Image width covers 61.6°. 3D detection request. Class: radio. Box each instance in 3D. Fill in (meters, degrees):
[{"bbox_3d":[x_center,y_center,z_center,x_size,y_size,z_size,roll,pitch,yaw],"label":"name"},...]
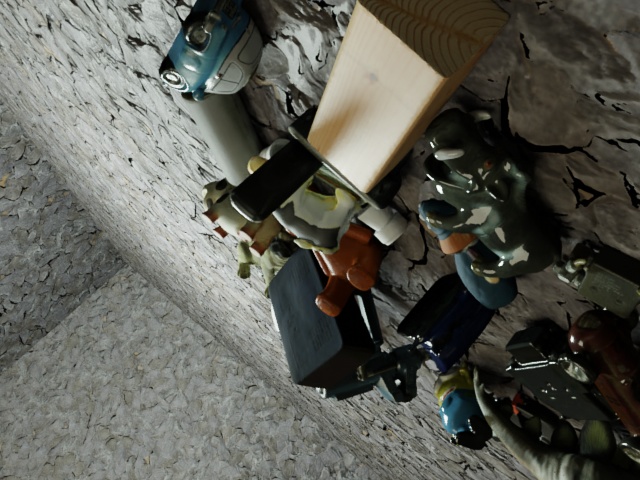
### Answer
[{"bbox_3d":[-0.007,0.126,0.902,0.073,0.131,0.230,22,-148,-36],"label":"radio"}]

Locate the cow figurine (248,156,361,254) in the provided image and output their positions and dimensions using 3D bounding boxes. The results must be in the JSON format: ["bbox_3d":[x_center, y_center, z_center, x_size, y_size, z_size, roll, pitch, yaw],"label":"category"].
[{"bbox_3d":[-0.036,-0.049,0.746,0.167,0.098,0.068,25,178,10],"label":"cow figurine"}]

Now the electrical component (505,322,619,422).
[{"bbox_3d":[0.302,0.163,0.671,0.134,0.058,0.115,42,156,4],"label":"electrical component"}]

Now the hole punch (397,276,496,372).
[{"bbox_3d":[0.176,0.113,0.709,0.092,0.142,0.116,46,172,0],"label":"hole punch"}]

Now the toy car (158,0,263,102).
[{"bbox_3d":[-0.122,-0.234,0.654,0.103,0.109,0.162,29,153,-25],"label":"toy car"}]

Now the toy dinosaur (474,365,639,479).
[{"bbox_3d":[0.364,0.331,0.674,0.472,0.198,0.104,31,155,35],"label":"toy dinosaur"}]

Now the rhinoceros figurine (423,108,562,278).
[{"bbox_3d":[0.162,-0.040,0.524,0.190,0.073,0.112,50,159,-16],"label":"rhinoceros figurine"}]

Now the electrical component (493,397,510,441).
[{"bbox_3d":[0.308,0.318,0.952,0.075,0.048,0.119,44,159,1],"label":"electrical component"}]

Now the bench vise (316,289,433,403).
[{"bbox_3d":[0.088,0.175,0.955,0.129,0.224,0.240,130,127,-84],"label":"bench vise"}]

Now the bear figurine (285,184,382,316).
[{"bbox_3d":[-0.001,-0.004,0.814,0.196,0.132,0.120,43,127,-7],"label":"bear figurine"}]

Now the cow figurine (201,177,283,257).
[{"bbox_3d":[-0.139,-0.061,0.941,0.195,0.127,0.085,24,150,37],"label":"cow figurine"}]

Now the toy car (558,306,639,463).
[{"bbox_3d":[0.329,0.155,0.563,0.202,0.089,0.053,51,161,-14],"label":"toy car"}]

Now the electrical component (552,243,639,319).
[{"bbox_3d":[0.276,0.042,0.512,0.102,0.045,0.078,35,155,21],"label":"electrical component"}]

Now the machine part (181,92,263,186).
[{"bbox_3d":[-0.140,-0.166,0.818,0.079,0.079,0.242,26,153,38],"label":"machine part"}]

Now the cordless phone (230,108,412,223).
[{"bbox_3d":[0.002,-0.066,0.609,0.146,0.184,0.088,43,154,3],"label":"cordless phone"}]

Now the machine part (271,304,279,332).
[{"bbox_3d":[-0.036,0.158,1.146,0.180,0.056,0.179,18,112,52],"label":"machine part"}]

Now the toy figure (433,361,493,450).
[{"bbox_3d":[0.235,0.275,0.877,0.089,0.082,0.180,61,-173,-12],"label":"toy figure"}]

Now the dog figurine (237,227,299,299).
[{"bbox_3d":[-0.096,-0.005,1.033,0.172,0.121,0.190,32,142,19],"label":"dog figurine"}]

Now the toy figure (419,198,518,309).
[{"bbox_3d":[0.171,0.010,0.623,0.154,0.058,0.064,53,150,-10],"label":"toy figure"}]
